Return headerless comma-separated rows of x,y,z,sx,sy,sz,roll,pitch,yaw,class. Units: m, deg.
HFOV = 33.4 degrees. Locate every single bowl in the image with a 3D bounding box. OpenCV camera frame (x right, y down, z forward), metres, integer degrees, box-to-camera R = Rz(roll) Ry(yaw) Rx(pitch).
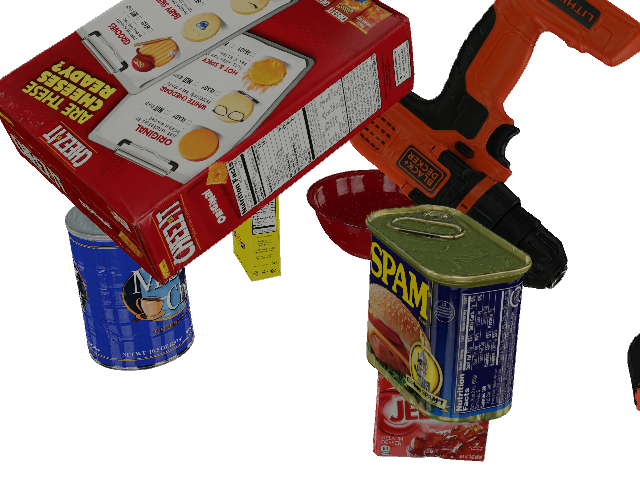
0.064,-0.022,1.136,0.162,0.055,0.162,3,25,-1,bowl

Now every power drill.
0.134,-0.084,0.724,0.184,0.188,0.057,41,14,13,power drill

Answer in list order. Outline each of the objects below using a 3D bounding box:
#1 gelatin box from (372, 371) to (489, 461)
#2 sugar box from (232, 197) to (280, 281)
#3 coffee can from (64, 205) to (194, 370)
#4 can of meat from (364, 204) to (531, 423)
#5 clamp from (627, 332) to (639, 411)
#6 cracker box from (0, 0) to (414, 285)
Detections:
0.088,0.134,0.841,0.089,0.073,0.030,3,22,2,gelatin box
-0.082,-0.049,1.312,0.048,0.176,0.093,-11,26,-16,sugar box
-0.177,0.036,1.002,0.103,0.140,0.103,-3,25,1,coffee can
0.063,0.037,0.561,0.057,0.084,0.102,-7,22,-21,can of meat
0.322,0.085,0.956,0.171,0.039,0.120,-33,36,-25,clamp
-0.072,-0.094,0.673,0.213,0.072,0.164,-39,56,-19,cracker box
